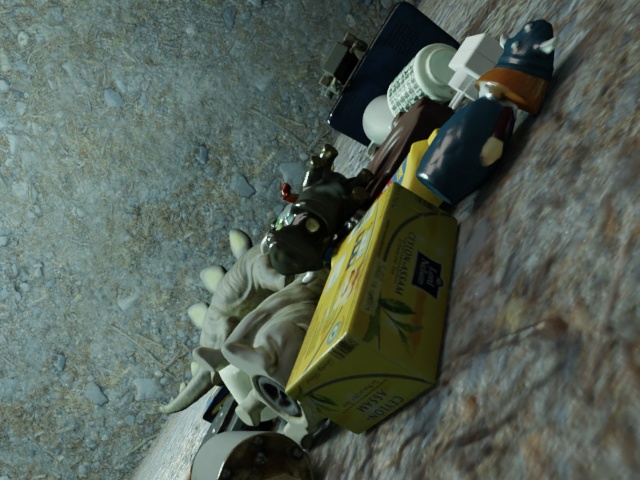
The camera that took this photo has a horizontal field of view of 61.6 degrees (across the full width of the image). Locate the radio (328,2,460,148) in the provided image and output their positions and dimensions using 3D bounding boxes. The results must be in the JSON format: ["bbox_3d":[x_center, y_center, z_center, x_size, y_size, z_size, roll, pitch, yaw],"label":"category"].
[{"bbox_3d":[0.123,-0.265,0.906,0.229,0.131,0.073,-56,7,23],"label":"radio"}]

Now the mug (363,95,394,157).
[{"bbox_3d":[0.110,-0.172,0.825,0.109,0.081,0.107,-54,17,4],"label":"mug"}]

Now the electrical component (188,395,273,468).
[{"bbox_3d":[-0.111,0.252,0.676,0.134,0.058,0.115,-51,12,50],"label":"electrical component"}]

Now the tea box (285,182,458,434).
[{"bbox_3d":[0.045,0.046,0.411,0.098,0.068,0.170,-53,10,44],"label":"tea box"}]

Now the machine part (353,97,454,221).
[{"bbox_3d":[0.099,-0.092,0.668,0.179,0.056,0.179,-58,8,13],"label":"machine part"}]

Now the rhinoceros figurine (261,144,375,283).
[{"bbox_3d":[-0.004,-0.030,0.576,0.112,0.073,0.190,-53,4,30],"label":"rhinoceros figurine"}]

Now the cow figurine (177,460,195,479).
[{"bbox_3d":[-0.163,0.343,0.549,0.127,0.085,0.195,-48,14,31],"label":"cow figurine"}]

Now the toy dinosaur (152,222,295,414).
[{"bbox_3d":[-0.112,0.113,0.757,0.471,0.105,0.199,-54,37,13],"label":"toy dinosaur"}]

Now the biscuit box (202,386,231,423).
[{"bbox_3d":[-0.106,0.199,0.838,0.202,0.063,0.059,-58,8,7],"label":"biscuit box"}]

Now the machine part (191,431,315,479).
[{"bbox_3d":[-0.066,0.206,0.469,0.079,0.079,0.243,-62,9,-25],"label":"machine part"}]

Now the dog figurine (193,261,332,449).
[{"bbox_3d":[-0.001,0.084,0.523,0.173,0.121,0.190,5,39,45],"label":"dog figurine"}]

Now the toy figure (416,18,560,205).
[{"bbox_3d":[0.138,-0.102,0.431,0.154,0.064,0.057,-54,-30,6],"label":"toy figure"}]

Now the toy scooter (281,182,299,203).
[{"bbox_3d":[-0.029,-0.030,0.970,0.184,0.135,0.075,-62,8,-13],"label":"toy scooter"}]

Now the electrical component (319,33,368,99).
[{"bbox_3d":[0.038,-0.285,0.888,0.102,0.045,0.078,-57,-20,4],"label":"electrical component"}]

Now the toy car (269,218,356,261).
[{"bbox_3d":[-0.002,-0.002,0.823,0.161,0.109,0.103,-46,-12,30],"label":"toy car"}]

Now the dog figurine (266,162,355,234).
[{"bbox_3d":[-0.007,-0.074,1.141,0.219,0.108,0.191,-51,7,21],"label":"dog figurine"}]
